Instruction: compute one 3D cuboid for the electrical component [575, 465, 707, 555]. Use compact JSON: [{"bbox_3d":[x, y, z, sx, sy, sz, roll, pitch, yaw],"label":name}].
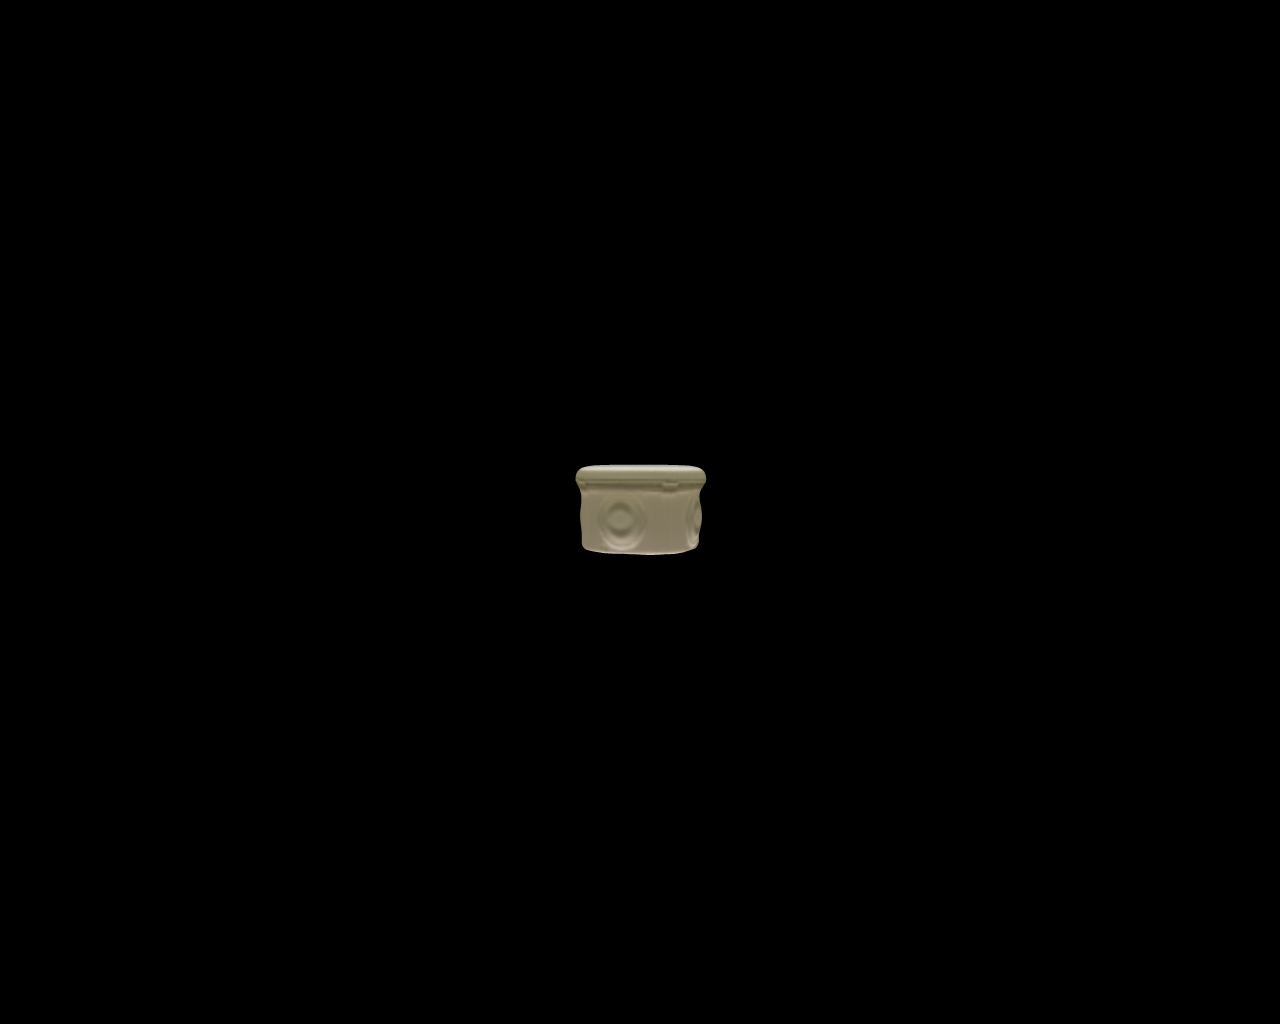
[{"bbox_3d":[0.001,-0.003,0.650,0.080,0.051,0.080,0,4,0],"label":"electrical component"}]
